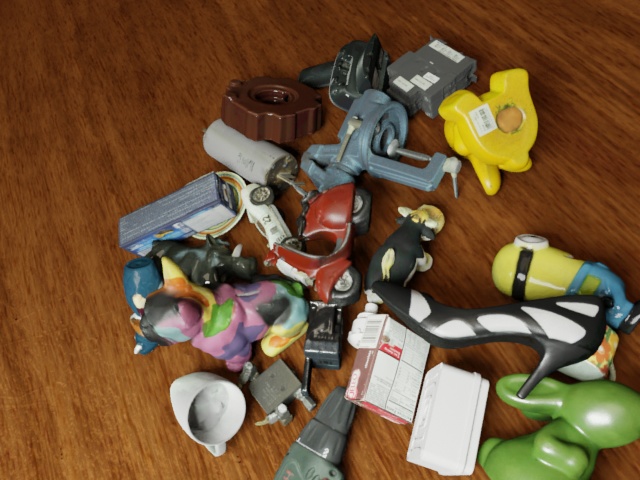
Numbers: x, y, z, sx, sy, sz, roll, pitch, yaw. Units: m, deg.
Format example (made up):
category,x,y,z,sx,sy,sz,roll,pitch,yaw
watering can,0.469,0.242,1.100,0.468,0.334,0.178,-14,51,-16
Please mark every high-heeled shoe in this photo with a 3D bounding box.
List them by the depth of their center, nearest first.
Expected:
category,x,y,z,sx,sy,sz,roll,pitch,yaw
high-heeled shoe,0.188,0.071,0.621,0.249,0.086,0.145,34,79,29

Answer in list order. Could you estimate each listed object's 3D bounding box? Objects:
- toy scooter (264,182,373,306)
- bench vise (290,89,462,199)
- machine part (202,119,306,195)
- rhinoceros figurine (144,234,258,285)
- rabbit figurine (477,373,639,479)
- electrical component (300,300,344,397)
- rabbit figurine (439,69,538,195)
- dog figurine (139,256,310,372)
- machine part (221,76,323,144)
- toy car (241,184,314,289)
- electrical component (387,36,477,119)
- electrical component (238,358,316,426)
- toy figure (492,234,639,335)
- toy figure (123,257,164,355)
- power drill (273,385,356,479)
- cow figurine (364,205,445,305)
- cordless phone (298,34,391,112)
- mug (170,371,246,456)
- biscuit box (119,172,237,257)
category,x,y,z,sx,sy,sz,roll,pitch,yaw
toy scooter,-0.002,-0.002,0.733,0.135,0.075,0.184,7,63,9
bench vise,0.092,-0.120,0.822,0.241,0.128,0.223,22,72,32
machine part,-0.122,-0.146,0.928,0.243,0.079,0.079,35,76,31
rhinoceros figurine,-0.189,0.044,0.847,0.191,0.073,0.112,7,53,23
rabbit figurine,0.265,0.214,0.571,0.170,0.121,0.159,-47,37,1
electrical component,0.004,0.145,0.712,0.048,0.074,0.119,2,57,6
rabbit figurine,0.245,-0.156,0.784,0.122,0.173,0.162,-37,101,-5
dog figurine,-0.124,0.087,0.708,0.192,0.219,0.108,-28,59,2
machine part,-0.082,-0.232,0.937,0.179,0.056,0.179,5,37,-4
toy car,-0.065,-0.008,0.830,0.056,0.073,0.202,-29,56,-5
electrical component,0.182,-0.273,0.918,0.134,0.058,0.115,-37,54,-6
electrical component,-0.064,0.203,0.722,0.078,0.045,0.102,-37,57,-4
toy figure,0.304,0.058,0.669,0.180,0.082,0.089,34,73,28
toy figure,-0.258,0.103,0.797,0.058,0.154,0.064,9,25,22
power drill,0.034,0.308,0.608,0.208,0.085,0.232,31,75,26
cow figurine,0.117,0.010,0.745,0.068,0.098,0.167,20,73,27
cordless phone,0.030,-0.284,0.973,0.184,0.088,0.146,-4,59,29
mug,-0.154,0.225,0.716,0.081,0.109,0.107,-23,16,-30
biscuit box,-0.239,-0.038,0.891,0.203,0.059,0.063,-22,61,16
